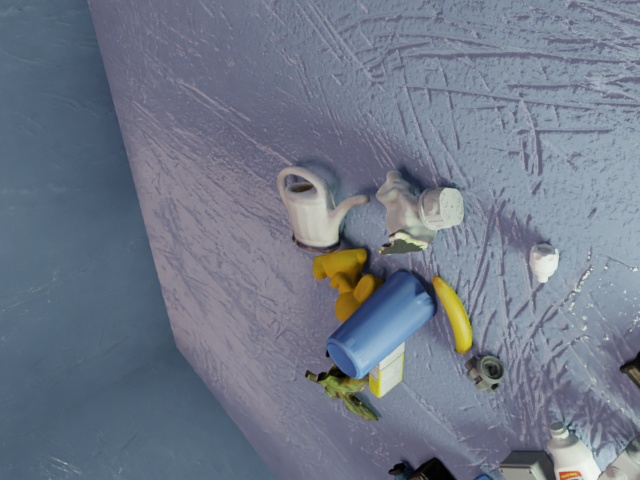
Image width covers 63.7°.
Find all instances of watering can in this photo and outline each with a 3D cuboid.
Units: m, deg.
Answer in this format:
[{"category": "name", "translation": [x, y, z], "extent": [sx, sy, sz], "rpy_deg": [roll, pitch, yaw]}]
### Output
[{"category": "watering can", "translation": [0.004, -0.064, 1.268], "extent": [0.351, 0.105, 0.220], "rpy_deg": [26, 135, 47]}]

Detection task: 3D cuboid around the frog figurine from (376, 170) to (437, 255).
[{"category": "frog figurine", "translation": [0.173, -0.058, 1.040], "extent": [0.135, 0.122, 0.162], "rpy_deg": [73, -159, -66]}]

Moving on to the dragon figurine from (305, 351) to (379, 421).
[{"category": "dragon figurine", "translation": [0.103, 0.463, 1.586], "extent": [0.240, 0.124, 0.409], "rpy_deg": [51, 155, -17]}]
